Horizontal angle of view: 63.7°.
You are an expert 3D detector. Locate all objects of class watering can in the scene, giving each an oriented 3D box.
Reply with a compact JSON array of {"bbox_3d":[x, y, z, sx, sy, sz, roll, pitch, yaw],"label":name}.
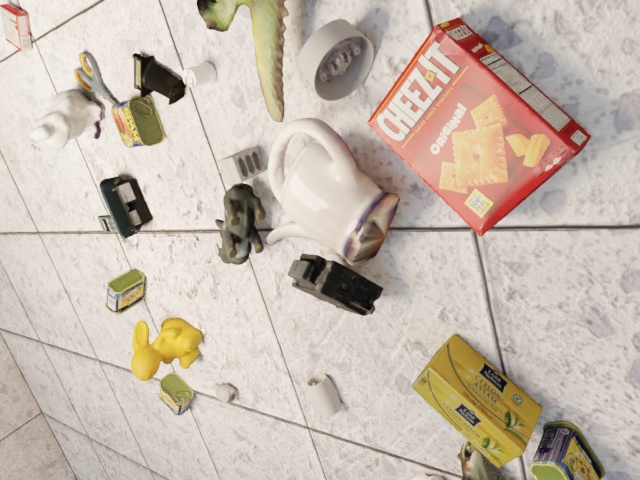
[{"bbox_3d":[0.003,-0.042,0.828,0.226,0.106,0.339,39,147,15],"label":"watering can"}]

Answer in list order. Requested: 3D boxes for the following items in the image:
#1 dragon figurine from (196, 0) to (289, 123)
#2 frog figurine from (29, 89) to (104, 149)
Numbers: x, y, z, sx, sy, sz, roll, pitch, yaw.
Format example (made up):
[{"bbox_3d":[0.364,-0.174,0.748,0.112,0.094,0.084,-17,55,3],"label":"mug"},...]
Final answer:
[{"bbox_3d":[-0.054,-0.384,0.680,0.241,0.124,0.407,-16,104,36],"label":"dragon figurine"},{"bbox_3d":[-0.577,-0.264,1.144,0.136,0.162,0.122,-21,99,45],"label":"frog figurine"}]
